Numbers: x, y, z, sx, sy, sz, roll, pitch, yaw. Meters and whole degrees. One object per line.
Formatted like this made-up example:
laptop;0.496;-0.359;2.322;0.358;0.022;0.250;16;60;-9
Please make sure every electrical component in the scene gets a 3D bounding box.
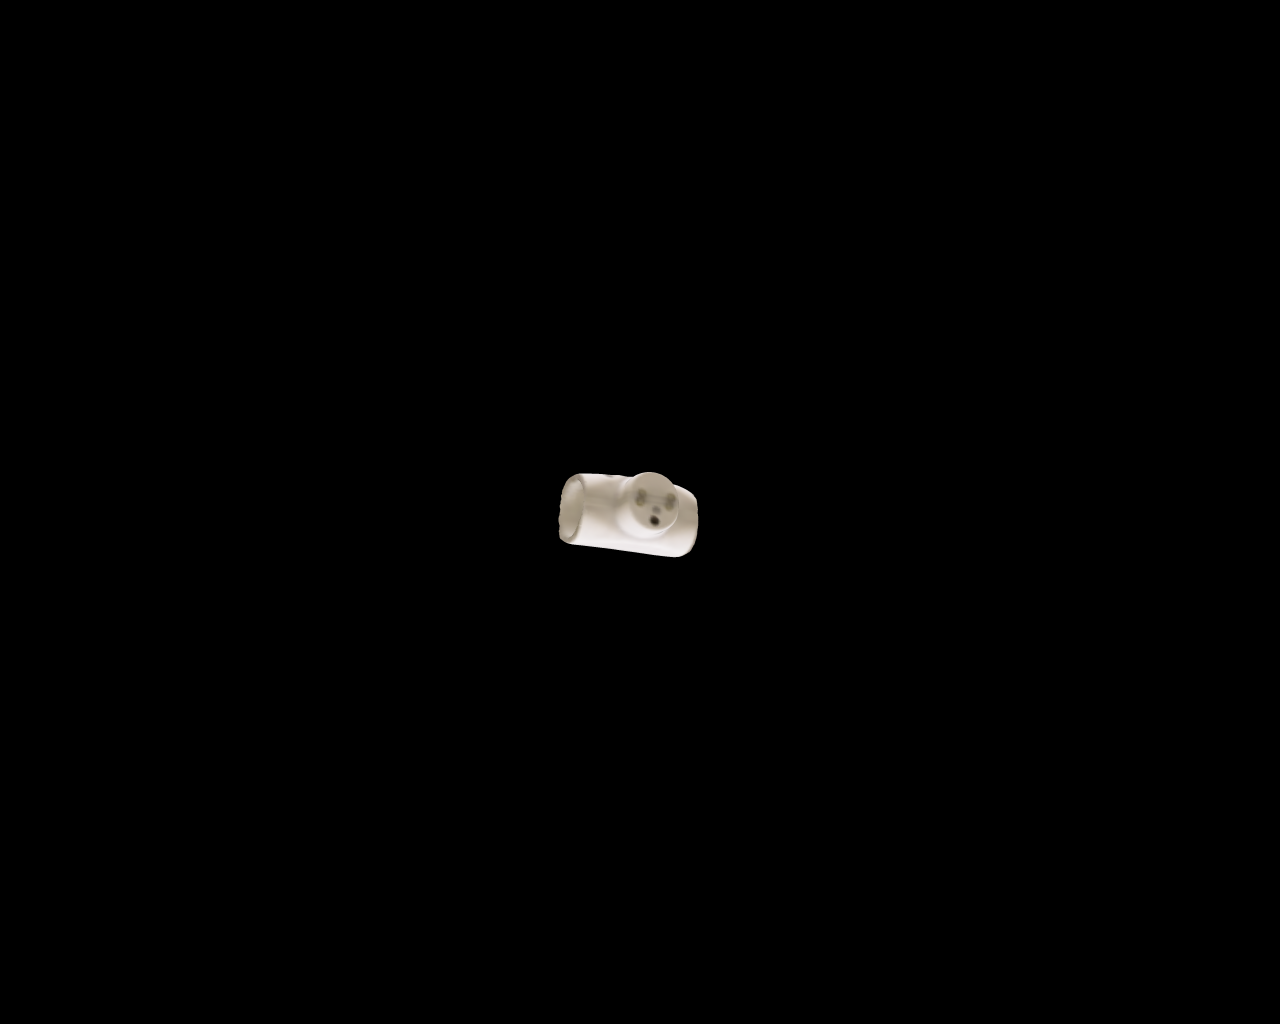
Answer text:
electrical component;0.001;-0.003;0.650;0.077;0.044;0.079;8;-19;-24
